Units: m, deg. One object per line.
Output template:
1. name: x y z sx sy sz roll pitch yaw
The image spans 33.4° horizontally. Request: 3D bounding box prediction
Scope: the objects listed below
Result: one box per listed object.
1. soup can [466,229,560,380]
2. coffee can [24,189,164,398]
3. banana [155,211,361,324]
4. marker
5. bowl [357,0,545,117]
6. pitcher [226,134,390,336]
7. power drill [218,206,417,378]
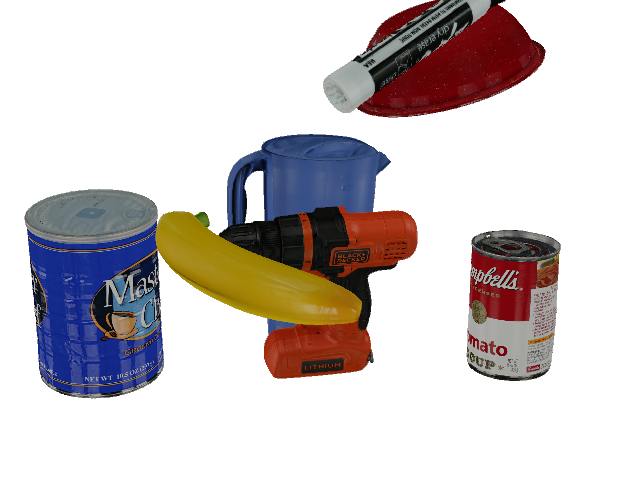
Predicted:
1. soup can: 0.150 0.050 0.834 0.068 0.102 0.068 0 18 0
2. coffee can: -0.181 0.041 0.863 0.103 0.140 0.103 1 23 -1
3. banana: -0.057 0.014 0.701 0.069 0.037 0.198 -19 30 -31
4. marker: 0.051 -0.098 0.494 0.121 0.020 0.020 -37 16 -22
5. bowl: 0.097 -0.158 0.870 0.162 0.055 0.162 -15 25 7
6. pitcher: -0.014 0.004 1.223 0.149 0.243 0.144 10 19 23
7. power drill: -0.010 0.050 1.001 0.184 0.188 0.057 -3 45 -12
